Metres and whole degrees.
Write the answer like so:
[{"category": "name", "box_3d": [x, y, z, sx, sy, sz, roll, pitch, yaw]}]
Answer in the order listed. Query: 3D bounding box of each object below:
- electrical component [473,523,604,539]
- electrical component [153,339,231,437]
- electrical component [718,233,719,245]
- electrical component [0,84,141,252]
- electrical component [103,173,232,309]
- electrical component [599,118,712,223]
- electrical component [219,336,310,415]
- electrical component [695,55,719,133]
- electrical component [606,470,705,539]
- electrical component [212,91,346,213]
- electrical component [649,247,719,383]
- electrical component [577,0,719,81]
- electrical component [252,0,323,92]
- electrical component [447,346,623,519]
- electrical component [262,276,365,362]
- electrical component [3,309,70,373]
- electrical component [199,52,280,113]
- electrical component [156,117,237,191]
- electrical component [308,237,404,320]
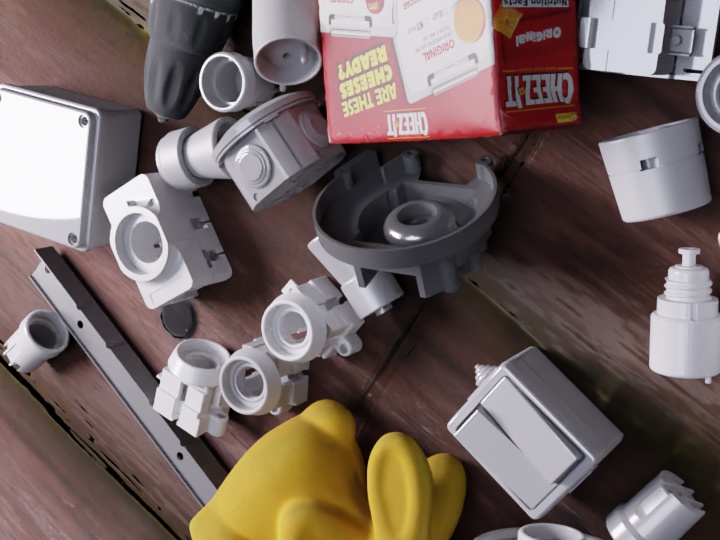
[{"category": "electrical component", "box_3d": [0.114, 0.188, 0.650, 0.108, 0.108, 0.060, 5, 95, 30]}, {"category": "electrical component", "box_3d": [-0.122, 0.085, 0.805, 0.066, 0.048, 0.055, 29, 120, 23]}, {"category": "electrical component", "box_3d": [0.248, 0.009, 0.569, 0.100, 0.048, 0.099, -14, 92, 32]}, {"category": "electrical component", "box_3d": [-0.230, -0.081, 0.831, 0.109, 0.056, 0.108, 17, 107, 27]}, {"category": "electrical component", "box_3d": [-0.144, -0.023, 0.791, 0.050, 0.056, 0.089, -27, 85, 31]}, {"category": "electrical component", "box_3d": [0.167, -0.055, 0.603, 0.055, 0.055, 0.047, -12, 96, 32]}, {"category": "electrical component", "box_3d": [-0.067, 0.075, 0.763, 0.048, 0.055, 0.066, 11, 104, 29]}, {"category": "electrical component", "box_3d": [0.207, -0.094, 0.571, 0.045, 0.055, 0.045, 6, 102, 29]}, {"category": "electrical component", "box_3d": [0.177, 0.148, 0.643, 0.040, 0.040, 0.046, 45, 112, 16]}, {"category": "electrical component", "box_3d": [-0.053, -0.079, 0.714, 0.080, 0.080, 0.051, -35, 85, 30]}, {"category": "electrical component", "box_3d": [0.187, 0.026, 0.614, 0.040, 0.040, 0.078, 5, 101, 30]}, {"category": "electrical component", "box_3d": [0.156, -0.167, 0.584, 0.079, 0.063, 0.121, 12, 105, 28]}, {"category": "electrical component", "box_3d": [-0.049, -0.152, 0.711, 0.079, 0.044, 0.077, 101, 167, -56]}, {"category": "electrical component", "box_3d": [0.102, 0.095, 0.664, 0.096, 0.061, 0.061, 46, 118, 16]}, {"category": "electrical component", "box_3d": [-0.035, 0.036, 0.737, 0.066, 0.055, 0.048, 49, 119, 14]}, {"category": "electrical component", "box_3d": [-0.269, 0.060, 0.891, 0.046, 0.040, 0.040, -36, 80, 37]}, {"category": "electrical component", "box_3d": [-0.081, -0.129, 0.740, 0.040, 0.046, 0.040, 6, 102, 30]}, {"category": "electrical component", "box_3d": [-0.111, -0.082, 0.768, 0.055, 0.045, 0.045, -9, 94, 32]}, {"category": "electrical component", "box_3d": [0.000, 0.000, 0.720, 0.044, 0.044, 0.065, -33, 86, 31]}]
